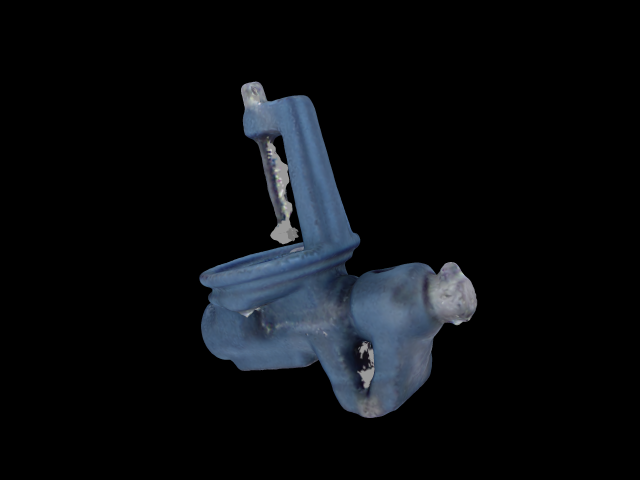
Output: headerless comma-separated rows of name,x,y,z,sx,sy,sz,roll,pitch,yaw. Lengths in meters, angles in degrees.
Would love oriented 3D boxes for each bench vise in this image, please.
bench vise,0.007,-0.001,0.411,0.207,0.220,0.122,3,13,13
